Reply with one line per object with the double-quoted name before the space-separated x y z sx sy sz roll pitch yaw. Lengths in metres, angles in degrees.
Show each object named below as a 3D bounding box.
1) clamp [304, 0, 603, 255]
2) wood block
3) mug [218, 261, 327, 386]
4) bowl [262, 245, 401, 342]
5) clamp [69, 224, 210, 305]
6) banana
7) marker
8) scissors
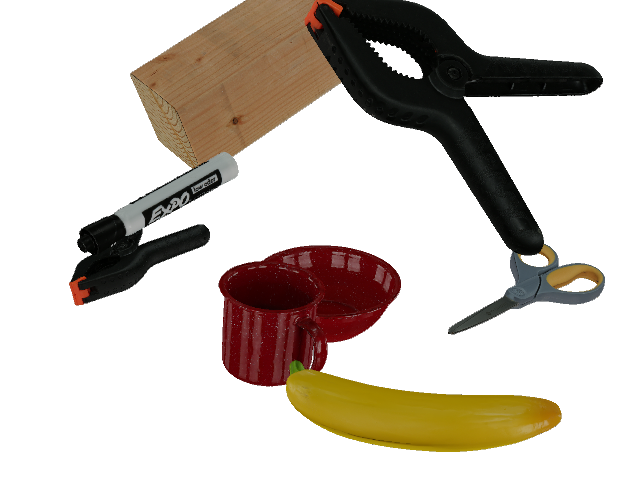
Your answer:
"clamp" 0.082 -0.091 0.699 0.210 0.164 0.036 24 -32 -9
"wood block" -0.068 -0.168 1.052 0.206 0.091 0.090 -36 48 -17
"mug" -0.037 0.079 0.939 0.117 0.081 0.093 27 33 37
"bowl" 0.006 0.064 1.163 0.162 0.055 0.162 2 27 -1
"clamp" -0.204 0.019 1.183 0.120 0.039 0.171 -4 28 30
"banana" 0.054 0.109 0.702 0.198 0.037 0.069 8 33 24
"marker" -0.101 -0.023 0.670 0.120 0.020 0.020 -33 20 -35
"scissors" 0.167 0.039 0.950 0.201 0.016 0.096 -8 37 -31
